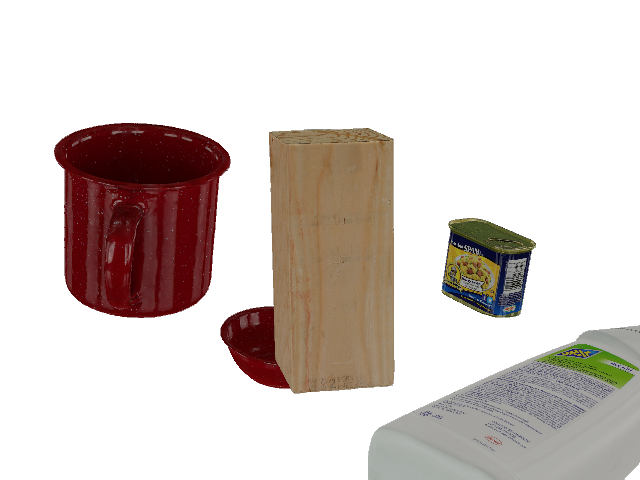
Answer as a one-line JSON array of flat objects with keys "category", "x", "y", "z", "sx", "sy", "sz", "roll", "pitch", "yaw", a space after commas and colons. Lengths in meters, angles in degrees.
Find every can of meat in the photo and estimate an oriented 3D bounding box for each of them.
[{"category": "can of meat", "x": 0.185, "y": 0.031, "z": 1.191, "sx": 0.057, "sy": 0.084, "sz": 0.102, "roll": -8, "pitch": 24, "yaw": -36}]

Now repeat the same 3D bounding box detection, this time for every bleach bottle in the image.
[{"category": "bleach bottle", "x": 0.146, "y": 0.102, "z": 0.602, "sx": 0.250, "sy": 0.068, "sz": 0.103, "roll": -18, "pitch": 27, "yaw": -39}]

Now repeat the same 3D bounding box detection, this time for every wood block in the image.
[{"category": "wood block", "x": 0.009, "y": 0.014, "z": 0.899, "sx": 0.090, "sy": 0.206, "sz": 0.091, "roll": -3, "pitch": 12, "yaw": -11}]

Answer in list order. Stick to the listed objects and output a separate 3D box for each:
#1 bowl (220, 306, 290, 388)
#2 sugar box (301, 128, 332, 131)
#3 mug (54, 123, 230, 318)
[{"category": "bowl", "x": -0.048, "y": 0.143, "z": 1.363, "sx": 0.162, "sy": 0.055, "sz": 0.162, "roll": 5, "pitch": 22, "yaw": -2}, {"category": "sugar box", "x": -0.011, "y": -0.034, "z": 1.243, "sx": 0.048, "sy": 0.176, "sz": 0.093, "roll": 1, "pitch": 22, "yaw": 8}, {"category": "mug", "x": -0.098, "y": -0.005, "z": 0.574, "sx": 0.093, "sy": 0.081, "sz": 0.117, "roll": 5, "pitch": 25, "yaw": -4}]
